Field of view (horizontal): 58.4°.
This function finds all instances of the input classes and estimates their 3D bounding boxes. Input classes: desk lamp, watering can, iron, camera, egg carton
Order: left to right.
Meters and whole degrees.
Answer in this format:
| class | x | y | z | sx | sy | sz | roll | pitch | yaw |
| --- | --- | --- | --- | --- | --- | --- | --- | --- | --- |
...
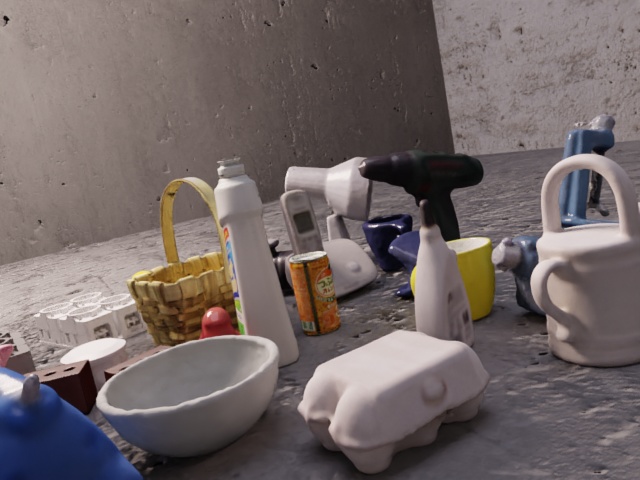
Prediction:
| class | x | y | z | sx | sy | sz | roll | pitch | yaw |
| --- | --- | --- | --- | --- | --- | --- | --- | --- | --- |
| iron | -0.258 | 0.160 | 0.457 | 0.257 | 0.141 | 0.119 | -3 | 13 | 40 |
| camera | -0.081 | 0.050 | 1.005 | 0.136 | 0.101 | 0.143 | -8 | 10 | 15 |
| desk lamp | 0.021 | -0.047 | 1.109 | 0.203 | 0.214 | 0.118 | -9 | 10 | 11 |
| egg carton | 0.063 | 0.130 | 0.481 | 0.151 | 0.069 | 0.107 | -17 | 12 | -32 |
| watering can | 0.268 | 0.011 | 0.559 | 0.100 | 0.194 | 0.173 | -3 | 13 | 38 |

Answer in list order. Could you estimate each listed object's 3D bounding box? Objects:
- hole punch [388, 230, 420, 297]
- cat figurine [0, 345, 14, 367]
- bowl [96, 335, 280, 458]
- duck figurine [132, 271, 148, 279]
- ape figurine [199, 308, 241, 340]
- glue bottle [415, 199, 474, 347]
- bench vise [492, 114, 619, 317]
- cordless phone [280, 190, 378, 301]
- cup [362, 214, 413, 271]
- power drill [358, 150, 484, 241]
| class | x | y | z | sx | sy | sz | roll | pitch | yaw |
| --- | --- | --- | --- | --- | --- | --- | --- | --- | --- |
| hole punch | 0.168 | 0.032 | 0.856 | 0.100 | 0.091 | 0.109 | -3 | 13 | 39 |
| cat figurine | -0.414 | 0.169 | 0.651 | 0.128 | 0.118 | 0.067 | -14 | 10 | -14 |
| bowl | -0.113 | 0.152 | 0.534 | 0.167 | 0.075 | 0.167 | -11 | 10 | 2 |
| duck figurine | -0.307 | 0.098 | 1.026 | 0.104 | 0.086 | 0.078 | -1 | 14 | 44 |
| ape figurine | -0.114 | 0.123 | 0.653 | 0.078 | 0.092 | 0.076 | -12 | 10 | -3 |
| glue bottle | 0.125 | 0.042 | 0.608 | 0.037 | 0.173 | 0.078 | -3 | 13 | 38 |
| bench vise | 0.300 | -0.026 | 0.660 | 0.208 | 0.220 | 0.121 | -17 | 12 | -32 |
| cordless phone | 0.008 | 0.003 | 0.922 | 0.148 | 0.185 | 0.093 | -19 | 13 | -38 |
| cup | 0.133 | 0.008 | 1.022 | 0.092 | 0.095 | 0.117 | -14 | 10 | -17 |
| power drill | 0.190 | -0.062 | 1.024 | 0.230 | 0.208 | 0.075 | -14 | 10 | -16 |
